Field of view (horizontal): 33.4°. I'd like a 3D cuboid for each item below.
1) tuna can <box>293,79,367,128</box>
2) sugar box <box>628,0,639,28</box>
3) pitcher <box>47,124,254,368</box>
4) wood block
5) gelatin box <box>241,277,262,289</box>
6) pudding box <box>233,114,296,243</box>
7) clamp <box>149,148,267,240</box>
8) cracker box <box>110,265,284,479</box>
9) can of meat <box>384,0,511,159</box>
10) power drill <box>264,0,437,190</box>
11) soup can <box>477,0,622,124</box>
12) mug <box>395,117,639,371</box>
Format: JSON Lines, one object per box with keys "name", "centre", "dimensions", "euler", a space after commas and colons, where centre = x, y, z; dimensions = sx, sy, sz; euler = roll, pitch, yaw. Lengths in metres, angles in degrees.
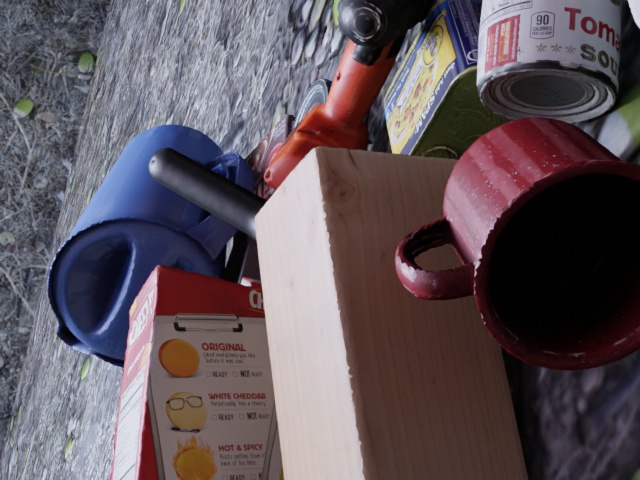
{"name": "tuna can", "centre": [0.005, -0.084, 0.848], "dimensions": [0.086, 0.033, 0.086], "euler": [-167, 90, -71]}
{"name": "sugar box", "centre": [0.181, -0.170, 0.417], "dimensions": [0.176, 0.048, 0.093], "euler": [119, 155, -45]}
{"name": "pitcher", "centre": [-0.129, -0.014, 0.903], "dimensions": [0.243, 0.149, 0.145], "euler": [-88, 3, -63]}
{"name": "wood block", "centre": [0.032, 0.067, 0.537], "dimensions": [0.090, 0.090, 0.206], "euler": [136, 132, -55]}
{"name": "gelatin box", "centre": [-0.031, 0.078, 0.780], "dimensions": [0.030, 0.073, 0.089], "euler": [-147, 71, -71]}
{"name": "pudding box", "centre": [-0.038, -0.044, 0.930], "dimensions": [0.114, 0.039, 0.090], "euler": [139, 140, -59]}
{"name": "clamp", "centre": [-0.005, 0.001, 0.729], "dimensions": [0.210, 0.164, 0.036], "euler": [37, 107, 43]}
{"name": "cracker box", "centre": [-0.038, 0.137, 0.628], "dimensions": [0.072, 0.164, 0.213], "euler": [-48, 34, 48]}
{"name": "can of meat", "centre": [0.078, -0.079, 0.616], "dimensions": [0.084, 0.057, 0.102], "euler": [-97, 28, -47]}
{"name": "power drill", "centre": [0.026, -0.111, 0.699], "dimensions": [0.188, 0.057, 0.184], "euler": [-62, -4, 34]}
{"name": "soup can", "centre": [0.114, -0.116, 0.525], "dimensions": [0.069, 0.068, 0.102], "euler": [152, 129, -64]}
{"name": "mug", "centre": [0.089, -0.001, 0.460], "dimensions": [0.081, 0.117, 0.093], "euler": [-109, 4, -65]}
